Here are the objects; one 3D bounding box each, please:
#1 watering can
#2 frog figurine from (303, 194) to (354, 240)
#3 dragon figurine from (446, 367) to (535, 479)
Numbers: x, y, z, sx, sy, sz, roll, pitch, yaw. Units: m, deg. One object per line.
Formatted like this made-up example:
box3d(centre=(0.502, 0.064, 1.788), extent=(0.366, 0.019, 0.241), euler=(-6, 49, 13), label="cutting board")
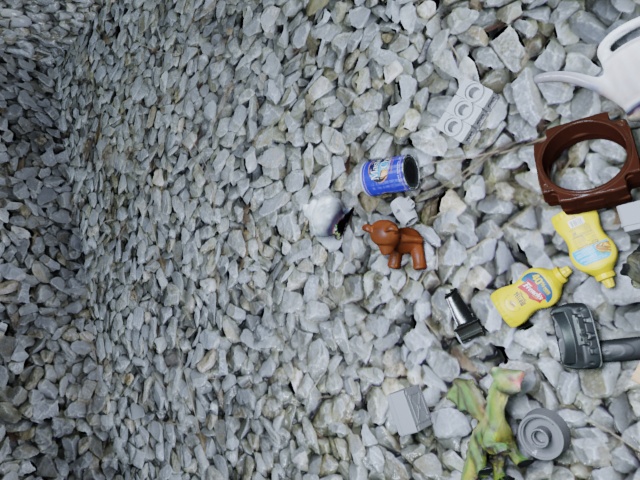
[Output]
box3d(centre=(0.670, -0.357, 1.123), extent=(0.344, 0.104, 0.227), euler=(-23, 72, 32), label="watering can")
box3d(centre=(0.005, -0.080, 1.590), extent=(0.161, 0.124, 0.134), euler=(27, 122, 24), label="frog figurine")
box3d(centre=(0.383, 0.457, 1.258), extent=(0.248, 0.122, 0.401), euler=(-106, 31, -44), label="dragon figurine")
